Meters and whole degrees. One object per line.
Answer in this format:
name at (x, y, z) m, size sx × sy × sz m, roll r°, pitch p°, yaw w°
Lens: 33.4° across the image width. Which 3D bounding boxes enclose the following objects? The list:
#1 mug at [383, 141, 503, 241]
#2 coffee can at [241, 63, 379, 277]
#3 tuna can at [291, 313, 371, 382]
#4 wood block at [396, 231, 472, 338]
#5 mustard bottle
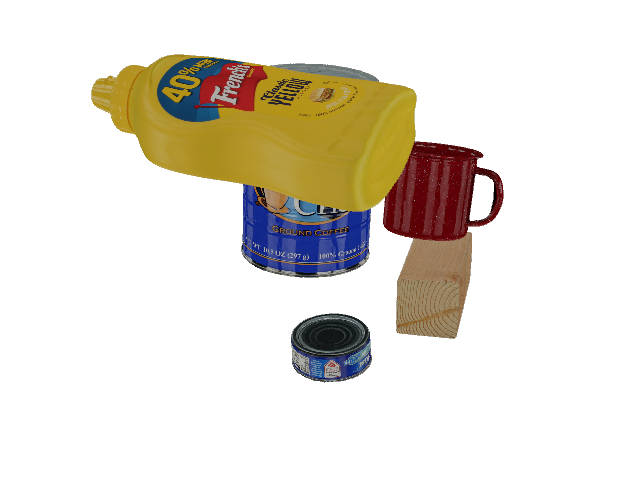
mug at (0.114, -0.045, 1.007) m, size 0.117 × 0.081 × 0.093 m, roll 9°, pitch 13°, yaw 17°
coffee can at (-0.009, -0.056, 0.821) m, size 0.103 × 0.140 × 0.103 m, roll 2°, pitch 23°, yaw -1°
tuna can at (0.011, 0.113, 1.135) m, size 0.086 × 0.034 × 0.086 m, roll -3°, pitch 27°, yaw 1°
wood block at (0.176, 0.061, 1.622) m, size 0.091 × 0.090 × 0.206 m, roll 4°, pitch 22°, yaw 12°
mustard bottle at (-0.047, -0.070, 0.618) m, size 0.192 × 0.058 × 0.096 m, roll 13°, pitch 38°, yaw 20°
